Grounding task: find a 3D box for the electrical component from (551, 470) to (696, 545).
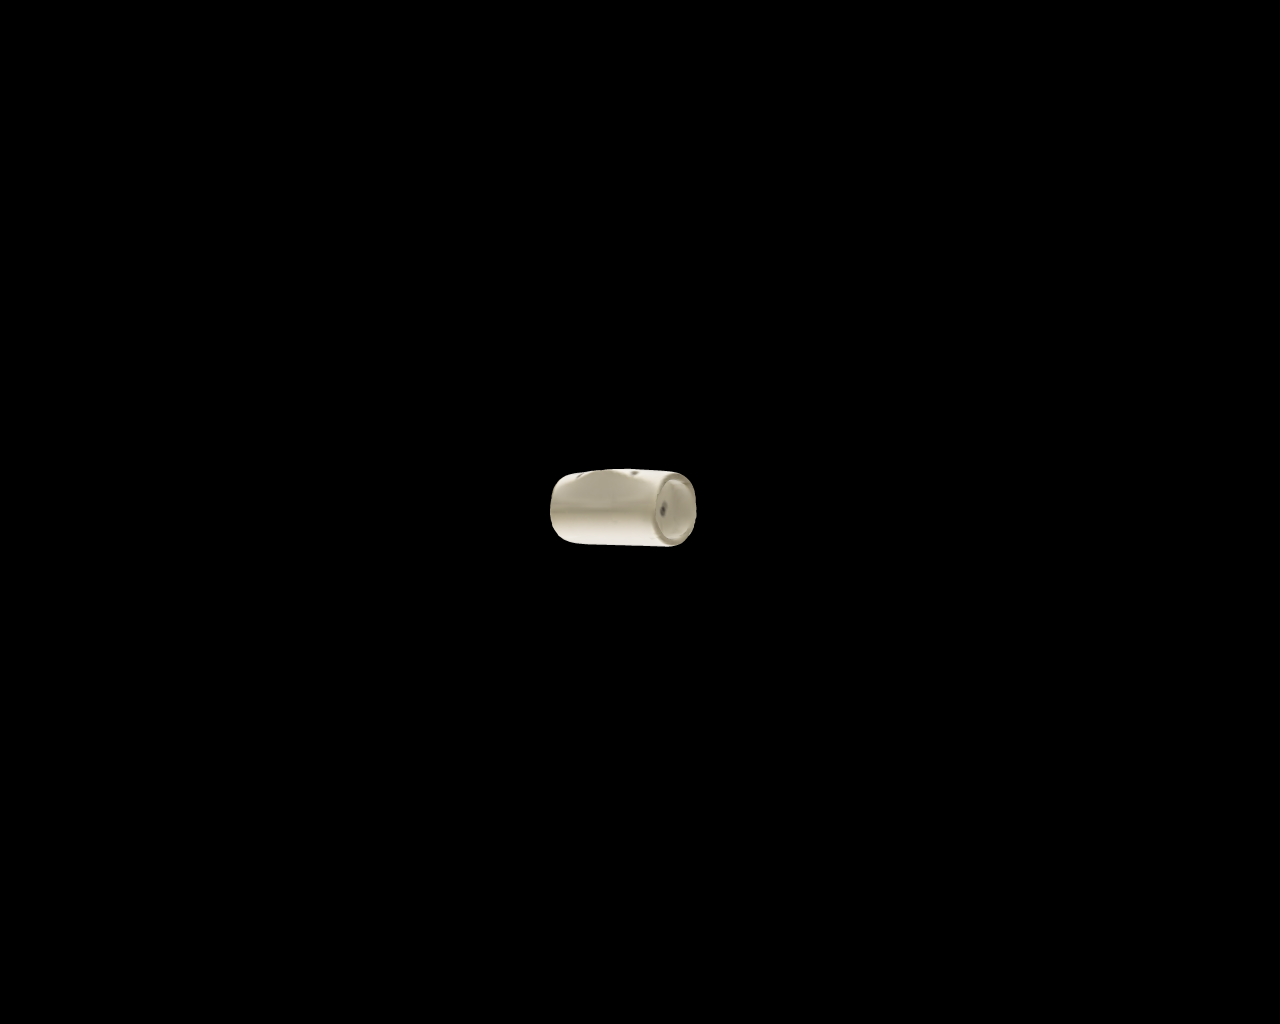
[{"bbox_3d":[0.001,-0.003,0.650,0.077,0.043,0.079,0,0,37],"label":"electrical component"}]
